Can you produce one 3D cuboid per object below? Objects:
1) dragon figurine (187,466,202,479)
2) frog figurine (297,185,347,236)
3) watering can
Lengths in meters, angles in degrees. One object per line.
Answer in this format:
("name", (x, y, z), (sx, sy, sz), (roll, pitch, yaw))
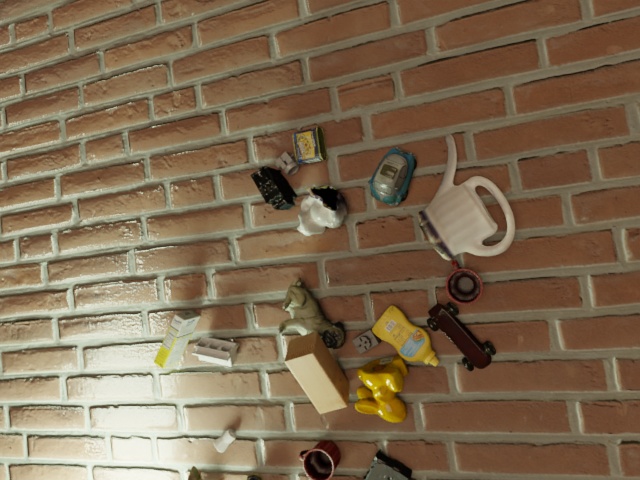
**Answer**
("dragon figurine", (-0.417, 0.850, 1.521), (0.122, 0.242, 0.409), (21, 94, 14))
("frog figurine", (0.005, -0.075, 1.494), (0.138, 0.125, 0.155), (27, 134, 10))
("watering can", (0.356, -0.096, 1.360), (0.222, 0.103, 0.353), (-34, 65, 15))
